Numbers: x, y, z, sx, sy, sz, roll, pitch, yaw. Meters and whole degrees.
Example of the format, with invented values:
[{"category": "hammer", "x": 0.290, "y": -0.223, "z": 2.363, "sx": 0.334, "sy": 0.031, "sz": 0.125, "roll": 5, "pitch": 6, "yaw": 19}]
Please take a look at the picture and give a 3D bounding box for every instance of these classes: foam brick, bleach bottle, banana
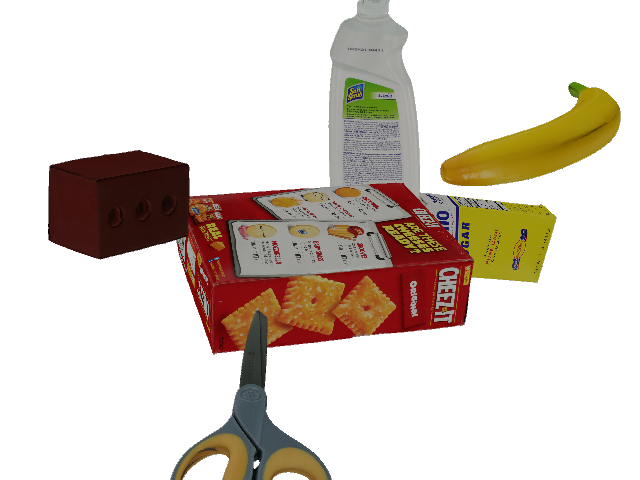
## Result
[{"category": "foam brick", "x": -0.132, "y": -0.025, "z": 0.699, "sx": 0.051, "sy": 0.053, "sz": 0.078, "roll": 19, "pitch": 24, "yaw": 37}, {"category": "bleach bottle", "x": 0.060, "y": -0.128, "z": 1.092, "sx": 0.102, "sy": 0.251, "sz": 0.068, "roll": 0, "pitch": 30, "yaw": 0}, {"category": "banana", "x": 0.171, "y": -0.076, "z": 0.793, "sx": 0.070, "sy": 0.037, "sz": 0.197, "roll": 4, "pitch": 25, "yaw": 44}]

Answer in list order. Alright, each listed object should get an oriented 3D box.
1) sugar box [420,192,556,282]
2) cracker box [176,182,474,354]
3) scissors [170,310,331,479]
[{"category": "sugar box", "x": 0.191, "y": -0.002, "z": 1.299, "sx": 0.176, "sy": 0.093, "sz": 0.048, "roll": 3, "pitch": 22, "yaw": -20}, {"category": "cracker box", "x": -0.003, "y": 0.018, "z": 0.899, "sx": 0.213, "sy": 0.072, "sz": 0.164, "roll": -4, "pitch": 27, "yaw": -16}, {"category": "scissors", "x": -0.024, "y": 0.103, "z": 0.621, "sx": 0.096, "sy": 0.016, "sz": 0.201, "roll": 12, "pitch": 31, "yaw": 12}]
